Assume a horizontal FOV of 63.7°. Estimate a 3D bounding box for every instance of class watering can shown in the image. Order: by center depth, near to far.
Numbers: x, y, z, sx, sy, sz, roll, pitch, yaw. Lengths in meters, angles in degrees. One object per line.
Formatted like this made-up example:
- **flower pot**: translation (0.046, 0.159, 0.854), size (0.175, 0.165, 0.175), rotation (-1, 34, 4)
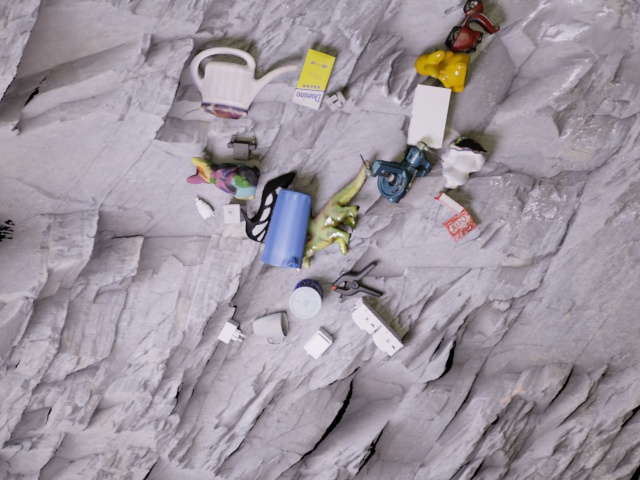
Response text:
- **watering can**: translation (-0.252, -0.498, 1.658), size (0.348, 0.104, 0.223), rotation (9, 95, 1)

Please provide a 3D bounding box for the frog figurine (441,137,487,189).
- **frog figurine**: translation (0.459, -0.245, 1.664), size (0.137, 0.126, 0.155), rotation (1, 131, -6)

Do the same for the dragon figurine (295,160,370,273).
- **dragon figurine**: translation (0.005, -0.085, 1.681), size (0.243, 0.122, 0.409), rotation (15, 93, 9)
